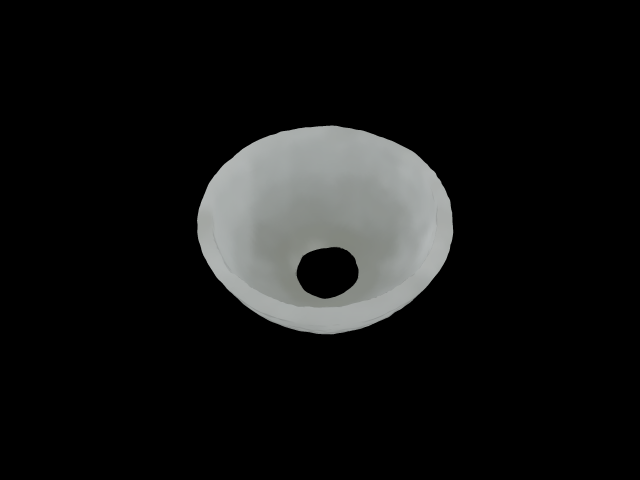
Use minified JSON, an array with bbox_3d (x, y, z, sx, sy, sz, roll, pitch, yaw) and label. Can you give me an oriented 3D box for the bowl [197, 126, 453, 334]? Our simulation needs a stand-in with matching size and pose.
[{"bbox_3d":[0.004,0.001,0.400,0.167,0.075,0.167,0,53,0],"label":"bowl"}]
